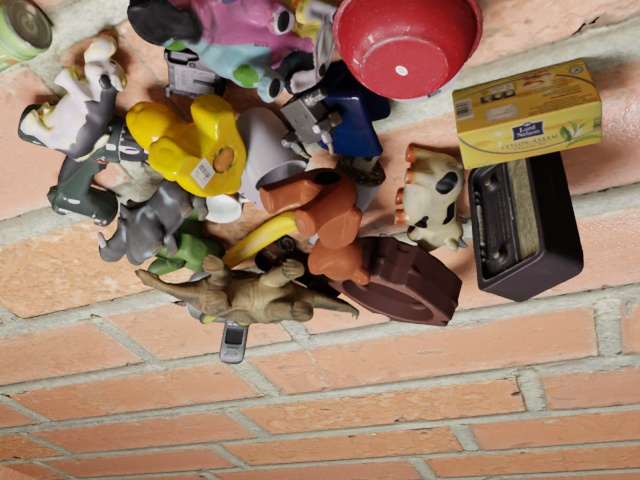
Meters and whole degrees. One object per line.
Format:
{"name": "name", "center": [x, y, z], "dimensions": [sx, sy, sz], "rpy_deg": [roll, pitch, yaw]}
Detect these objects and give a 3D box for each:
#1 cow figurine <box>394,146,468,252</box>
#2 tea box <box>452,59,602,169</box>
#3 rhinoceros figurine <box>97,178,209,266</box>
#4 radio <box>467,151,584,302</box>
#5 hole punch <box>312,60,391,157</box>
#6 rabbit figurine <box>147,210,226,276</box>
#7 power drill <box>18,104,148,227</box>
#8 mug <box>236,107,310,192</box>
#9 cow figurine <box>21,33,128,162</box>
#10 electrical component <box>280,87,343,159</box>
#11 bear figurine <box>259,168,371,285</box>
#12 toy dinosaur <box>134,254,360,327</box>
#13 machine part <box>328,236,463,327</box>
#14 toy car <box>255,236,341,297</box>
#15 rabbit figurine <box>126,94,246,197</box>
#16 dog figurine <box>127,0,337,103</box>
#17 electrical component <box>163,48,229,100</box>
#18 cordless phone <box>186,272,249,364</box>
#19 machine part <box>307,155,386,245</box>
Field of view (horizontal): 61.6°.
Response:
{"name": "cow figurine", "center": [0.184, -0.053, 0.855], "dimensions": [0.127, 0.085, 0.194], "rpy_deg": [8, 140, 6]}
{"name": "tea box", "center": [0.265, -0.162, 0.700], "dimensions": [0.170, 0.098, 0.068], "rpy_deg": [-9, 139, 19]}
{"name": "rhinoceros figurine", "center": [-0.263, -0.027, 0.829], "dimensions": [0.190, 0.073, 0.112], "rpy_deg": [-41, 81, 11]}
{"name": "radio", "center": [0.277, -0.036, 0.751], "dimensions": [0.073, 0.230, 0.131], "rpy_deg": [20, 143, -17]}
{"name": "hole punch", "center": [0.028, -0.170, 0.724], "dimensions": [0.116, 0.092, 0.142], "rpy_deg": [-8, 143, 21]}
{"name": "rabbit figurine", "center": [-0.242, 0.018, 0.960], "dimensions": [0.159, 0.121, 0.170], "rpy_deg": [-17, 151, 14]}
{"name": "power drill", "center": [-0.343, -0.110, 0.841], "dimensions": [0.232, 0.086, 0.207], "rpy_deg": [16, 144, -17]}
{"name": "mug", "center": [-0.067, -0.136, 0.766], "dimensions": [0.109, 0.107, 0.081], "rpy_deg": [-18, 165, -39]}
{"name": "cow figurine", "center": [-0.305, -0.185, 0.713], "dimensions": [0.098, 0.068, 0.167], "rpy_deg": [40, 104, -22]}
{"name": "electrical component", "center": [-0.014, -0.146, 0.685], "dimensions": [0.102, 0.045, 0.078], "rpy_deg": [2, 137, 52]}
{"name": "bear figurine", "center": [0.002, -0.004, 0.790], "dimensions": [0.120, 0.132, 0.195], "rpy_deg": [34, 142, 38]}
{"name": "toy dinosaur", "center": [-0.095, 0.103, 0.963], "dimensions": [0.471, 0.105, 0.198], "rpy_deg": [13, 160, -27]}
{"name": "machine part", "center": [0.131, 0.073, 0.954], "dimensions": [0.201, 0.087, 0.201], "rpy_deg": [37, 156, -30]}
{"name": "toy car", "center": [-0.036, 0.060, 1.037], "dimensions": [0.202, 0.053, 0.089], "rpy_deg": [31, 137, -30]}
{"name": "rabbit figurine", "center": [-0.183, -0.136, 0.734], "dimensions": [0.173, 0.122, 0.162], "rpy_deg": [28, 174, 22]}
{"name": "dog figurine", "center": [-0.110, -0.253, 0.629], "dimensions": [0.219, 0.191, 0.108], "rpy_deg": [26, 126, 20]}
{"name": "electrical component", "center": [-0.143, -0.219, 0.713], "dimensions": [0.119, 0.048, 0.074], "rpy_deg": [13, 141, -7]}
{"name": "cordless phone", "center": [-0.200, 0.157, 1.068], "dimensions": [0.147, 0.184, 0.088], "rpy_deg": [5, 145, 0]}
{"name": "machine part", "center": [0.036, -0.059, 0.864], "dimensions": [0.079, 0.079, 0.243], "rpy_deg": [16, 139, -13]}
